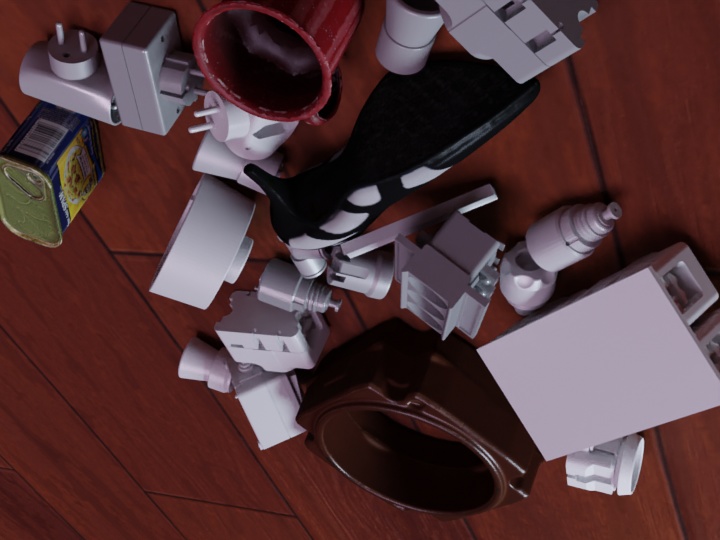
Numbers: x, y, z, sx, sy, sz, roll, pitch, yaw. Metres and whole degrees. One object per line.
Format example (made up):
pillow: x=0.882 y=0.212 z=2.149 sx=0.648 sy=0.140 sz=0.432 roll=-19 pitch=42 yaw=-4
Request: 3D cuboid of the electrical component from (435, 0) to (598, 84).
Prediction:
electrical component: x=0.085 y=-0.160 z=0.628 sx=0.089 sy=0.050 sz=0.056 roll=40 pitch=142 yaw=-20

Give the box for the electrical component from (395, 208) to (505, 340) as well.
electrical component: x=0.067 y=0.004 z=0.802 sx=0.079 sy=0.063 sz=0.121 roll=38 pitch=170 yaw=10

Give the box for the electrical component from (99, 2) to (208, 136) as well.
electrical component: x=-0.138 y=-0.142 z=0.784 sx=0.076 sy=0.047 sz=0.083 roll=15 pitch=143 yaw=14

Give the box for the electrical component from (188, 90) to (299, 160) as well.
electrical component: x=-0.085 y=-0.114 z=0.769 sx=0.043 sy=0.079 sz=0.077 roll=61 pitch=149 yaw=18

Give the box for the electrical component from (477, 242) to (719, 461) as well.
electrical component: x=0.191 y=0.064 z=0.809 sx=0.186 sy=0.060 sz=0.105 roll=-33 pitch=88 yaw=50

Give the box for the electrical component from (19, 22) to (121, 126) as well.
electrical component: x=-0.216 y=-0.155 z=0.817 sx=0.077 sy=0.043 sz=0.079 roll=20 pitch=144 yaw=7

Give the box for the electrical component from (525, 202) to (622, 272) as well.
electrical component: x=0.154 y=-0.028 z=0.766 sx=0.040 sy=0.040 sz=0.078 roll=37 pitch=142 yaw=-17

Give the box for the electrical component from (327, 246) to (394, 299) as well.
electrical component: x=0.000 y=0.000 z=0.882 sx=0.046 sy=0.040 sz=0.040 roll=13 pitch=147 yaw=-16

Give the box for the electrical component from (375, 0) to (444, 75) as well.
electrical component: x=0.032 y=-0.154 z=0.675 sx=0.044 sy=0.044 sz=0.065 roll=24 pitch=149 yaw=1

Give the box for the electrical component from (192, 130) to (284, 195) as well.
electrical component: x=-0.092 y=-0.085 z=0.837 sx=0.065 sy=0.044 sz=0.044 roll=24 pitch=145 yaw=-7

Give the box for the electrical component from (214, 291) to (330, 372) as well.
electrical component: x=-0.080 y=0.058 z=1.004 sx=0.089 sy=0.050 sz=0.055 roll=3 pitch=139 yaw=27

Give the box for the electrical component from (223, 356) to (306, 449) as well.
electrical component: x=-0.090 y=0.117 z=1.060 sx=0.061 sy=0.061 sz=0.096 roll=-23 pitch=127 yaw=-5

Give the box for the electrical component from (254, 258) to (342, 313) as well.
electrical component: x=-0.054 y=0.018 z=0.947 sx=0.078 sy=0.040 sz=0.040 roll=20 pitch=144 yaw=6

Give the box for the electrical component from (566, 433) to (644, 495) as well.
electrical component: x=0.221 y=0.169 z=0.965 sx=0.057 sy=0.058 sz=0.078 roll=11 pitch=143 yaw=23

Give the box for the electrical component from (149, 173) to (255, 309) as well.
electrical component: x=-0.123 y=-0.019 z=0.886 sx=0.060 sy=0.108 sz=0.108 roll=25 pitch=145 yaw=-12

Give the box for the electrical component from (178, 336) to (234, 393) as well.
electrical component: x=-0.152 y=0.098 z=1.103 sx=0.055 sy=0.045 sz=0.045 roll=19 pitch=144 yaw=7

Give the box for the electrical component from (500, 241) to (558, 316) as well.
electrical component: x=0.129 y=0.011 z=0.828 sx=0.043 sy=0.043 sz=0.062 roll=14 pitch=145 yaw=15
